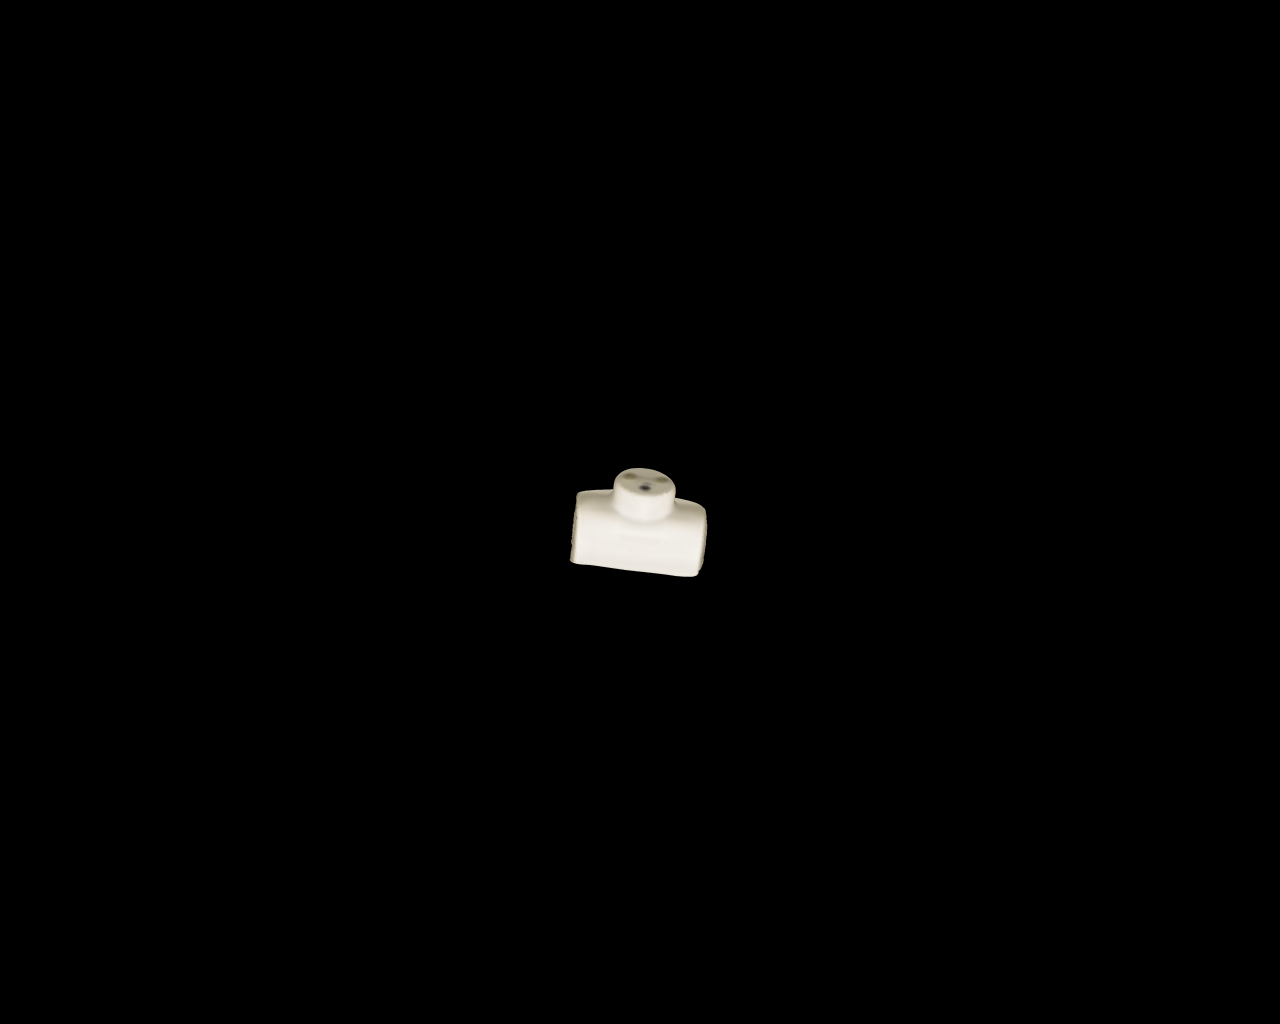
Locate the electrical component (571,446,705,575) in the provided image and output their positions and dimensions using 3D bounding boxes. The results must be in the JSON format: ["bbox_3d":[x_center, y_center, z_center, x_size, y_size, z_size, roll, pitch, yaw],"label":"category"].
[{"bbox_3d":[0.001,-0.003,0.650,0.077,0.079,0.043,6,27,-3],"label":"electrical component"}]
